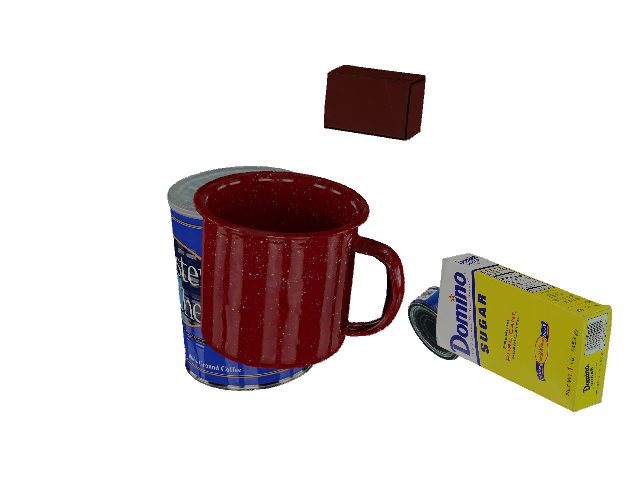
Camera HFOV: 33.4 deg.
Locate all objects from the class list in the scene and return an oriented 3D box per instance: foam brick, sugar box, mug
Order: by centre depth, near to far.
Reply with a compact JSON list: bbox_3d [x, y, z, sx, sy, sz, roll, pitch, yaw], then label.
[{"bbox_3d":[-0.012,0.018,0.573,0.117,0.081,0.093,11,24,14],"label":"mug"},{"bbox_3d":[0.047,-0.122,0.939,0.078,0.051,0.053,11,19,18],"label":"foam brick"},{"bbox_3d":[0.182,0.080,0.984,0.048,0.093,0.176,-11,21,-39],"label":"sugar box"}]

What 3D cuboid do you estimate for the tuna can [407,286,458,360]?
[{"bbox_3d":[0.143,0.099,1.263,0.033,0.086,0.086,-35,16,-23],"label":"tuna can"}]

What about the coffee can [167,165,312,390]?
[{"bbox_3d":[-0.057,0.026,0.798,0.103,0.140,0.103,-3,22,1],"label":"coffee can"}]
